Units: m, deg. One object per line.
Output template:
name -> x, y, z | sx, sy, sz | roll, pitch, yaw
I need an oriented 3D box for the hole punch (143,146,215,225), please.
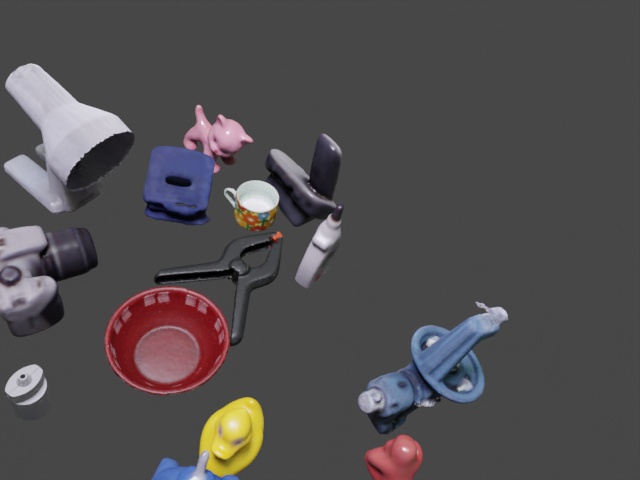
hole punch -> -0.227, -0.088, 0.932 | 0.109, 0.091, 0.101 | 8, 51, -11

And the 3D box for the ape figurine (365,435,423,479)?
ape figurine -> 0.101, 0.283, 0.744 | 0.078, 0.092, 0.076 | 13, 50, -8

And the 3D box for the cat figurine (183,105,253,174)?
cat figurine -> -0.179, -0.185, 1.007 | 0.127, 0.117, 0.067 | 44, 53, 18

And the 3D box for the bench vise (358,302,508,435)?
bench vise -> 0.158, 0.178, 0.762 | 0.121, 0.219, 0.208 | 42, 52, 16

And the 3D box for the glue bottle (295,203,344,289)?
glue bottle -> 0.008, 0.003, 0.882 | 0.037, 0.173, 0.078 | 33, 50, 10

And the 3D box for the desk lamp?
desk lamp -> -0.378, -0.136, 0.841 | 0.203, 0.213, 0.118 | 36, 51, 12

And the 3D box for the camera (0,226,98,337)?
camera -> -0.375, 0.035, 0.781 | 0.137, 0.101, 0.143 | -18, 60, -29

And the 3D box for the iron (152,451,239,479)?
iron -> -0.154, 0.347, 0.579 | 0.118, 0.141, 0.258 | 16, 50, -5

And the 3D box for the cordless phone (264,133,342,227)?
cordless phone -> -0.022, -0.127, 0.968 | 0.094, 0.185, 0.147 | -32, 67, -35

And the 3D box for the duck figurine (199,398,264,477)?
duck figurine -> -0.106, 0.238, 0.717 | 0.077, 0.086, 0.105 | 29, 50, 6
